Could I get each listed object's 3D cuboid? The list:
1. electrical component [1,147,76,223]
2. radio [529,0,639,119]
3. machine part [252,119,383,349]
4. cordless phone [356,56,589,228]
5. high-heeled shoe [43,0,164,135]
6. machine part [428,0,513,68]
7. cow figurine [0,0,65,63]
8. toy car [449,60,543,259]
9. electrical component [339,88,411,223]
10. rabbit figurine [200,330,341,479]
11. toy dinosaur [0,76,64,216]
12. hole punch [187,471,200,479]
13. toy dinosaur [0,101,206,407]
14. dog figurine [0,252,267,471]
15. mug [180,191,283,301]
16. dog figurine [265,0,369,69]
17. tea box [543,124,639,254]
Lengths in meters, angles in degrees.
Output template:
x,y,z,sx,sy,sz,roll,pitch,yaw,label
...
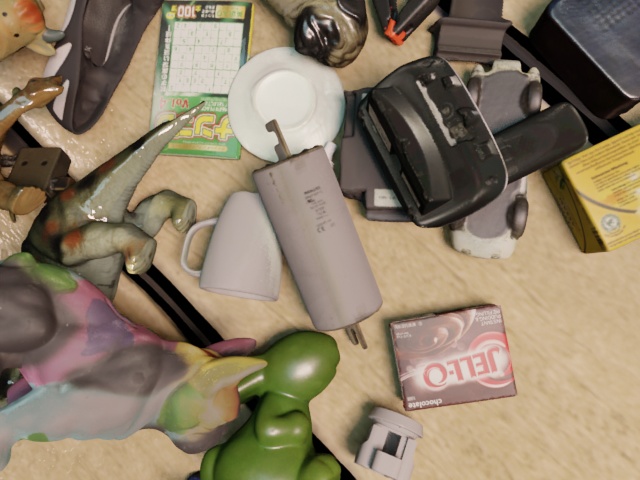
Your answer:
x,y,z,sx,sy,sz,roll,pitch,yaw,label
-0.321,-0.063,0.612,0.102,0.045,0.078,-5,58,5,electrical component
0.340,-0.232,0.519,0.229,0.073,0.131,-36,84,6,radio
-0.001,-0.002,0.526,0.079,0.079,0.243,-20,100,6,machine part
0.141,-0.107,0.486,0.184,0.088,0.146,-25,82,-5,cordless phone
-0.213,-0.228,0.573,0.249,0.086,0.145,-35,62,22,high-heeled shoe
0.160,-0.251,0.560,0.084,0.039,0.138,9,90,13,machine part
-0.334,-0.228,0.560,0.127,0.195,0.085,-25,127,-1,cow figurine
0.175,-0.081,0.540,0.074,0.056,0.201,7,87,14,toy car
0.077,-0.085,0.552,0.115,0.058,0.134,3,88,10,electrical component
-0.041,0.171,0.543,0.159,0.121,0.170,12,71,15,rabbit figurine
-0.441,-0.023,0.580,0.471,0.105,0.199,-40,63,11,toy dinosaur
-0.104,0.313,0.541,0.116,0.092,0.142,15,86,4,hole punch
-0.256,0.030,0.566,0.192,0.131,0.404,17,83,8,toy dinosaur
-0.159,0.094,0.450,0.219,0.108,0.191,-9,94,-15,dog figurine
-0.087,0.004,0.563,0.110,0.080,0.107,8,77,14,mug
-0.007,-0.286,0.529,0.191,0.172,0.121,38,48,6,dog figurine
0.320,-0.064,0.513,0.170,0.068,0.098,-24,84,7,tea box
